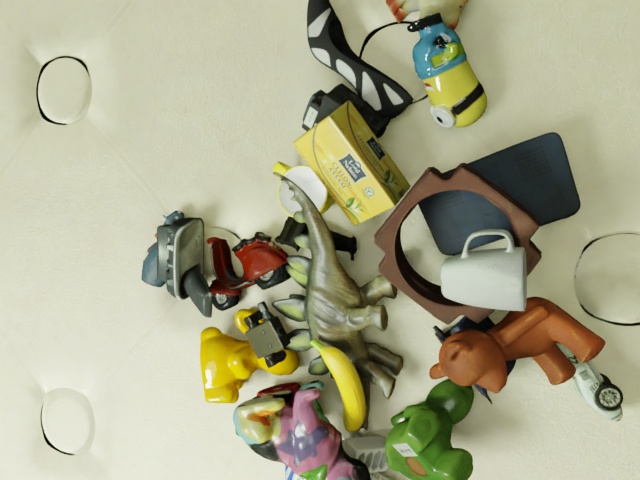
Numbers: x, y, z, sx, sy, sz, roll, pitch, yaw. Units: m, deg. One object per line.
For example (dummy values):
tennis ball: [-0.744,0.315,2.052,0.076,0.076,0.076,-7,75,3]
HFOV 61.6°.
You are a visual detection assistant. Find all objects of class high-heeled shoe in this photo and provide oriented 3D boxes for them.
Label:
high-heeled shoe: [0.065,-0.318,0.894,0.145,0.086,0.248,-9,98,22]

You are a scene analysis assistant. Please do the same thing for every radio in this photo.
radio: [0.276,-0.067,0.844,0.230,0.073,0.131,-21,87,19]

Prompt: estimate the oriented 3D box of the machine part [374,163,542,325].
machine part: [0.198,0.004,0.789,0.201,0.087,0.201,37,108,3]

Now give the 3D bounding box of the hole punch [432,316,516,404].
hole punch: [0.248,0.171,0.844,0.092,0.115,0.142,-35,82,8]

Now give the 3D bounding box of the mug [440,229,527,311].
mug: [0.213,0.041,0.706,0.107,0.081,0.109,-3,114,23]

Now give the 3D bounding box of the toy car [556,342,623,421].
toy car: [0.388,0.182,0.816,0.056,0.073,0.202,-34,82,12]

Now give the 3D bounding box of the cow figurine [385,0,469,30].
cow figurine: [0.162,-0.414,0.864,0.127,0.085,0.195,-31,82,22]

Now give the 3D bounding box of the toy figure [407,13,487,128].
toy figure: [0.197,-0.259,0.832,0.089,0.082,0.180,-14,110,26]

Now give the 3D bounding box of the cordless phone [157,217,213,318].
cordless phone: [-0.225,0.047,0.944,0.184,0.089,0.146,34,122,57]

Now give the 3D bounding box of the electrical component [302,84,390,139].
electrical component: [0.035,-0.188,0.895,0.134,0.058,0.114,39,137,7]

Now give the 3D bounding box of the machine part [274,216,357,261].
machine part: [-0.002,-0.003,0.933,0.139,0.084,0.039,17,129,10]

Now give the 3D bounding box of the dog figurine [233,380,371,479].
dog figurine: [-0.027,0.345,0.848,0.192,0.108,0.219,-15,79,-2]

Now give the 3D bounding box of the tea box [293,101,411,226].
tea box: [0.050,-0.117,0.846,0.169,0.068,0.098,52,138,-8]

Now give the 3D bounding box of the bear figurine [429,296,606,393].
bear figurine: [0.257,0.157,0.725,0.132,0.196,0.120,51,149,28]

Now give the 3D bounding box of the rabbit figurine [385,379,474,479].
rabbit figurine: [0.187,0.298,0.855,0.121,0.170,0.159,44,143,7]

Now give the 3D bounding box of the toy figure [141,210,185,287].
toy figure: [-0.298,0.014,1.036,0.058,0.064,0.154,29,97,53]

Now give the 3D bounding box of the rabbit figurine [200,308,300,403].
rabbit figurine: [-0.125,0.205,0.975,0.173,0.122,0.162,-5,81,4]

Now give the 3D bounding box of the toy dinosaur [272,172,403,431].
toy dinosaur: [0.024,0.113,0.884,0.199,0.105,0.470,-1,108,21]

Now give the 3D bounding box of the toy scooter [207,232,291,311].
toy scooter: [-0.143,0.039,0.981,0.184,0.075,0.135,-26,82,21]

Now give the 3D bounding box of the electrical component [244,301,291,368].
electrical component: [-0.088,0.158,0.895,0.078,0.045,0.102,-36,83,28]
